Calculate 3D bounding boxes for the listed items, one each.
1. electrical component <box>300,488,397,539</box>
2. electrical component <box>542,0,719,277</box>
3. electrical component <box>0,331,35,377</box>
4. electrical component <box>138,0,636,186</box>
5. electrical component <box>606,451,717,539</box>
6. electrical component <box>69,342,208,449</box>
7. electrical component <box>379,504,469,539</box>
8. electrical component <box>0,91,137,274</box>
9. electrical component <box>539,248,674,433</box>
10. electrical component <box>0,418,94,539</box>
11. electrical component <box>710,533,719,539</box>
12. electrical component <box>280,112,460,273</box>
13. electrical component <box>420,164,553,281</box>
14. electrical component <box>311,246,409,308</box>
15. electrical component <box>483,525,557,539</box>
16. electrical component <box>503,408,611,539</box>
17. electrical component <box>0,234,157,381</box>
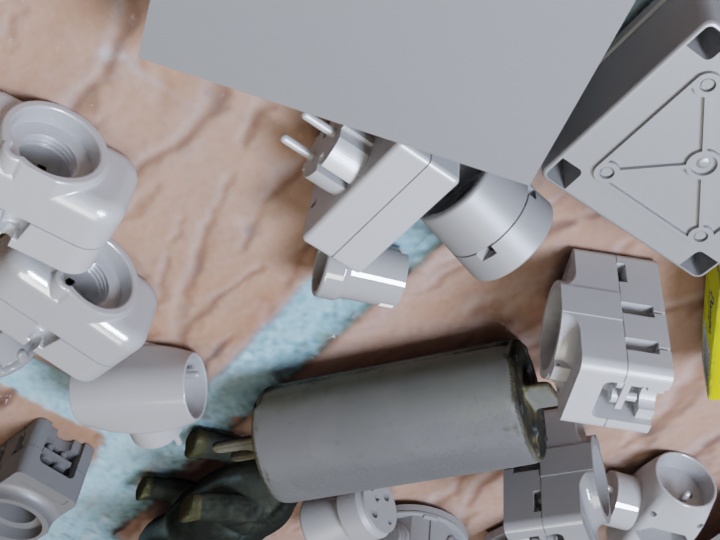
[{"bbox_3d":[-0.008,0.173,0.760,0.055,0.045,0.045,-25,125,27],"label":"electrical component"},{"bbox_3d":[0.158,-0.066,0.506,0.109,0.056,0.109,30,130,-19],"label":"electrical component"},{"bbox_3d":[-0.229,0.032,0.659,0.048,0.048,0.062,-5,125,12],"label":"electrical component"},{"bbox_3d":[0.010,-0.122,0.471,0.186,0.060,0.105,17,133,-8],"label":"electrical component"},{"bbox_3d":[0.184,0.157,0.720,0.079,0.043,0.077,15,133,-6],"label":"electrical component"},{"bbox_3d":[-0.137,0.089,0.698,0.077,0.044,0.079,-4,133,11],"label":"electrical component"},{"bbox_3d":[0.039,0.211,0.785,0.080,0.051,0.080,4,133,4],"label":"electrical component"},{"bbox_3d":[-0.171,-0.049,0.568,0.095,0.053,0.059,28,130,-18],"label":"electrical component"},{"bbox_3d":[0.130,0.036,0.583,0.056,0.089,0.050,9,133,-1],"label":"electrical component"},{"bbox_3d":[-0.240,0.156,0.767,0.050,0.055,0.089,39,126,-26],"label":"electrical component"},{"bbox_3d":[0.245,0.244,0.745,0.105,0.060,0.186,20,125,-41],"label":"electrical component"},{"bbox_3d":[-0.004,-0.053,0.545,0.076,0.047,0.083,31,129,-21],"label":"electrical component"},{"bbox_3d":[0.063,-0.030,0.555,0.055,0.055,0.047,-33,118,32],"label":"electrical component"},{"bbox_3d":[0.000,0.000,0.601,0.046,0.040,0.040,13,133,-12],"label":"electrical component"},{"bbox_3d":[0.141,0.219,0.780,0.089,0.050,0.056,35,128,-23],"label":"electrical component"},{"bbox_3d":[0.124,0.136,0.676,0.056,0.089,0.050,-12,130,18],"label":"electrical component"},{"bbox_3d":[-0.169,0.014,0.626,0.059,0.053,0.095,-33,121,32],"label":"electrical component"}]
